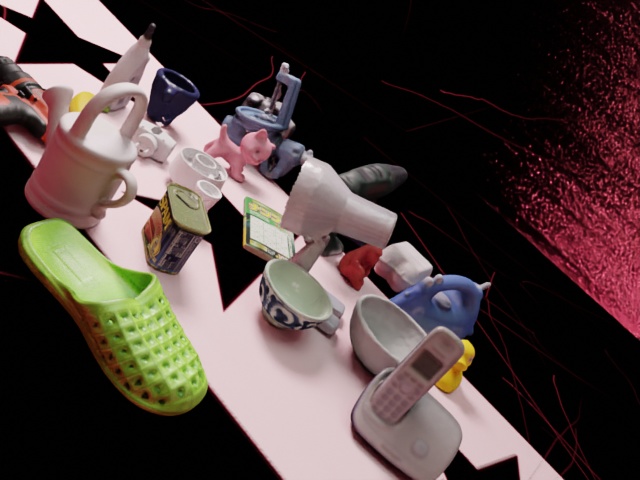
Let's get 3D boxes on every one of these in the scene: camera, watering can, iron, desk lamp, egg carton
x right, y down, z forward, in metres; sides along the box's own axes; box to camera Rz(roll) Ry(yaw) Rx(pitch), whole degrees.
[{"bbox_3d":[-0.137,-0.299,1.407,0.143,0.100,0.137,39,22,-1],"label":"camera"},{"bbox_3d":[-0.288,-0.121,0.717,0.173,0.194,0.101,36,22,-7],"label":"watering can"},{"bbox_3d":[0.234,0.118,1.134,0.259,0.141,0.118,15,32,-44],"label":"iron"},{"bbox_3d":[0.008,0.003,0.911,0.203,0.213,0.118,38,22,-3],"label":"desk lamp"},{"bbox_3d":[0.184,0.059,1.265,0.107,0.069,0.151,46,23,17],"label":"egg carton"}]

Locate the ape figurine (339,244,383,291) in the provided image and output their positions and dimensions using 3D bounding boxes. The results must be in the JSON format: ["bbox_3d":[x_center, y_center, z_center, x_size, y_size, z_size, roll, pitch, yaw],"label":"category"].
[{"bbox_3d":[0.087,0.041,1.119,0.078,0.092,0.076,5,39,-53],"label":"ape figurine"}]

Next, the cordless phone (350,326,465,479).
[{"bbox_3d":[0.144,0.214,0.757,0.147,0.185,0.094,40,22,2],"label":"cordless phone"}]

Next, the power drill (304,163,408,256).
[{"bbox_3d":[0.066,-0.068,1.141,0.075,0.208,0.230,46,23,18],"label":"power drill"}]

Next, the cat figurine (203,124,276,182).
[{"bbox_3d":[-0.153,-0.185,1.144,0.128,0.117,0.067,26,25,-29],"label":"cat figurine"}]

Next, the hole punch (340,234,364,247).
[{"bbox_3d":[0.087,-0.051,1.296,0.101,0.091,0.108,30,24,-20],"label":"hole punch"}]

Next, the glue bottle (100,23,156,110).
[{"bbox_3d":[-0.339,-0.316,1.034,0.037,0.173,0.078,37,22,-5],"label":"glue bottle"}]

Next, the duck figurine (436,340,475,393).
[{"bbox_3d":[0.243,0.215,1.038,0.077,0.086,0.104,37,22,-4],"label":"duck figurine"}]

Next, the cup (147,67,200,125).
[{"bbox_3d":[-0.296,-0.268,1.112,0.092,0.095,0.117,32,23,-16],"label":"cup"}]

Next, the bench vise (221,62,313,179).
[{"bbox_3d":[-0.086,-0.259,1.255,0.208,0.219,0.121,33,23,-14],"label":"bench vise"}]

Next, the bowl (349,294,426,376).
[{"bbox_3d":[0.105,0.172,0.924,0.168,0.074,0.167,32,23,-15],"label":"bowl"}]
